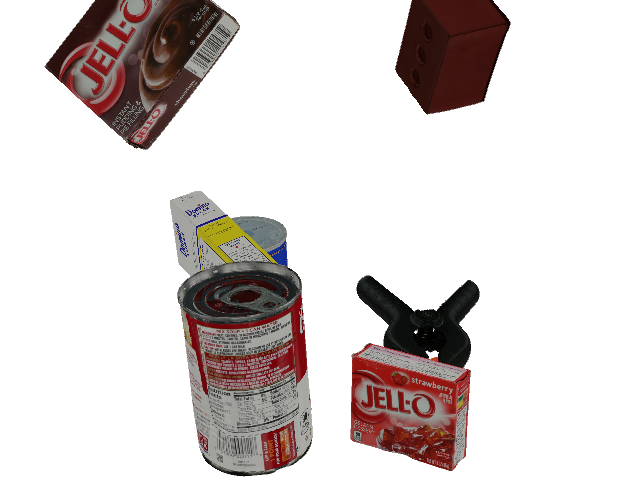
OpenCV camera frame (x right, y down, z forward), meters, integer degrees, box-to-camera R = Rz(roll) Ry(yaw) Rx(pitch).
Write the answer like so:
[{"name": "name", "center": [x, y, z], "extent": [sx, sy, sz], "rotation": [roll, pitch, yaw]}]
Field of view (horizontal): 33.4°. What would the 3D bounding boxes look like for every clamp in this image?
[{"name": "clamp", "center": [0.107, 0.081, 0.997], "extent": [0.120, 0.039, 0.171], "rotation": [-7, 32, -6]}]

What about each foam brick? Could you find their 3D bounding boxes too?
[{"name": "foam brick", "center": [0.093, -0.138, 0.764], "extent": [0.051, 0.053, 0.078], "rotation": [-17, -34, -21]}]

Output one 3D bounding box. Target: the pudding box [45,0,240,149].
[{"name": "pudding box", "center": [-0.124, -0.134, 0.743], "extent": [0.090, 0.113, 0.039], "rotation": [41, 4, 19]}]

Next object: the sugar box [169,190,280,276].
[{"name": "sugar box", "center": [-0.098, 0.027, 1.131], "extent": [0.048, 0.093, 0.176], "rotation": [-21, 41, -23]}]

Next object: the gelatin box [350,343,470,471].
[{"name": "gelatin box", "center": [0.066, 0.124, 0.799], "extent": [0.089, 0.073, 0.030], "rotation": [12, 22, 29]}]

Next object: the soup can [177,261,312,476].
[{"name": "soup can", "center": [-0.040, 0.072, 0.597], "extent": [0.068, 0.102, 0.068], "rotation": [-4, 24, 1]}]

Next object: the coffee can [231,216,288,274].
[{"name": "coffee can", "center": [-0.090, 0.054, 1.334], "extent": [0.103, 0.140, 0.103], "rotation": [-2, 25, 1]}]
